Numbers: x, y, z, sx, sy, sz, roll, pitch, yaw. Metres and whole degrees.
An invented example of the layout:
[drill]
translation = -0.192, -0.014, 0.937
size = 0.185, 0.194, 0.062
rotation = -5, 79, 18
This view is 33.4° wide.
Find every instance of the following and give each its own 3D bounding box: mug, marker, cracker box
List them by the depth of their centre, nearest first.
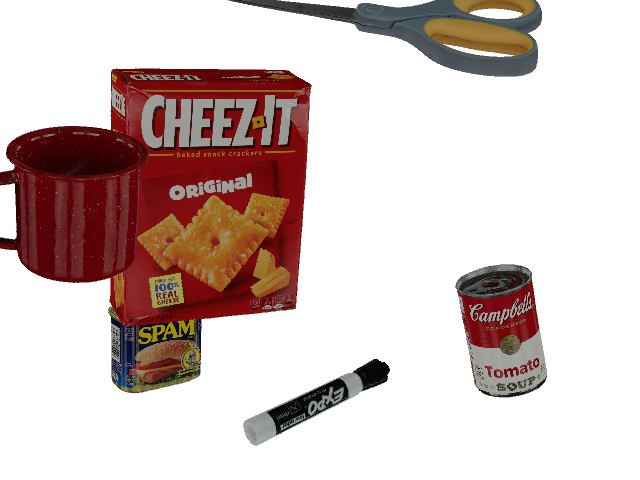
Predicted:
[mug]
translation = -0.176, -0.022, 0.721
size = 0.117, 0.081, 0.093
rotation = -8, 29, -28
[marker]
translation = 0.000, 0.112, 0.755
size = 0.120, 0.020, 0.020
rotation = -21, 11, -31
[cracker box]
translation = -0.098, -0.039, 0.935
size = 0.164, 0.214, 0.072
rotation = -3, 20, -22

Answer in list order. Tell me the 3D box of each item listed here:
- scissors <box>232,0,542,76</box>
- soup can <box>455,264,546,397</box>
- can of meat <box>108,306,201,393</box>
[scissors]
translation = 0.049, -0.145, 0.665
size = 0.202, 0.016, 0.096
rotation = 23, 45, 27
[soup can]
translation = 0.164, 0.081, 0.962
size = 0.068, 0.102, 0.068
rotation = -12, 18, 4
[can of meat]
translation = -0.177, 0.112, 1.156
size = 0.101, 0.084, 0.058
rotation = -8, 18, -36
